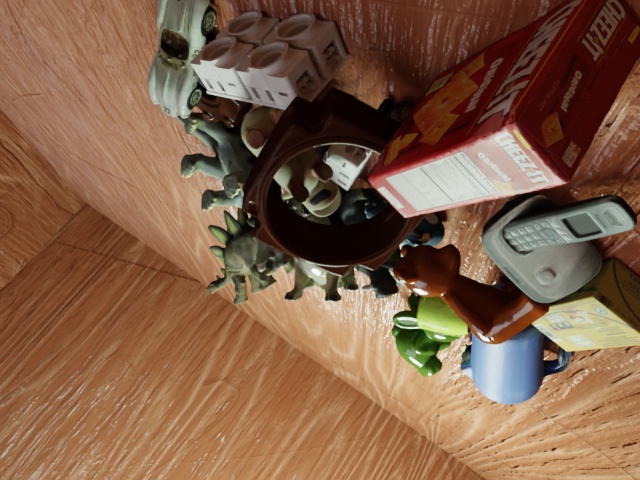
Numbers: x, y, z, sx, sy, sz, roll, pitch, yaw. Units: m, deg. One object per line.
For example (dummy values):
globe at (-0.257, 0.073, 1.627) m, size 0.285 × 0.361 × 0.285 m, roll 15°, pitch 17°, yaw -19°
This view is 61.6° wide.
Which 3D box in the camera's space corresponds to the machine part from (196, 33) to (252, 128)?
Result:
machine part at (-0.187, -0.270, 0.900) m, size 0.179 × 0.056 × 0.179 m, roll 33°, pitch 159°, yaw 14°

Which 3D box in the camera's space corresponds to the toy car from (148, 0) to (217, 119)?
toy car at (-0.207, -0.276, 0.791) m, size 0.074 × 0.056 × 0.201 m, roll 28°, pitch 122°, yaw 11°

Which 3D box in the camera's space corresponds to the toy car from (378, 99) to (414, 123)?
toy car at (0.117, -0.111, 0.741) m, size 0.089 × 0.053 × 0.202 m, roll 28°, pitch 158°, yaw 17°

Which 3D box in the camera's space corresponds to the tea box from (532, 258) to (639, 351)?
tea box at (0.370, 0.095, 0.740) m, size 0.098 × 0.068 × 0.169 m, roll 38°, pitch 160°, yaw -2°

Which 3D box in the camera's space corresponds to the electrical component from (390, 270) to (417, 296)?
electrical component at (0.154, 0.055, 1.059) m, size 0.119 × 0.048 × 0.074 m, roll 30°, pitch 159°, yaw 22°

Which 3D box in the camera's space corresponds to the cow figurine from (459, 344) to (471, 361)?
cow figurine at (0.349, 0.241, 1.127) m, size 0.098 × 0.068 × 0.167 m, roll 37°, pitch 161°, yaw 17°

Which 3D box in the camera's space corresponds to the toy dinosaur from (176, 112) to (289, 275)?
toy dinosaur at (-0.146, -0.135, 1.010) m, size 0.192 × 0.131 × 0.405 m, roll 3°, pitch -131°, yaw -45°

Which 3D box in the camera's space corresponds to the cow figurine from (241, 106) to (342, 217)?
cow figurine at (-0.038, -0.106, 0.764) m, size 0.194 × 0.085 × 0.127 m, roll 49°, pitch 180°, yaw -31°

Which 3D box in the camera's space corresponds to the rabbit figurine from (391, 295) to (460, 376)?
rabbit figurine at (0.242, 0.192, 1.178) m, size 0.159 × 0.121 × 0.170 m, roll 43°, pitch 143°, yaw 4°

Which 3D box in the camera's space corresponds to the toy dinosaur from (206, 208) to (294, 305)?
toy dinosaur at (-0.146, 0.012, 1.197) m, size 0.471 × 0.105 × 0.198 m, roll -35°, pitch 92°, yaw 42°

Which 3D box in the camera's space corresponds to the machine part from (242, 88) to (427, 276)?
machine part at (0.021, -0.061, 0.654) m, size 0.201 × 0.087 × 0.201 m, roll 26°, pitch 123°, yaw -17°

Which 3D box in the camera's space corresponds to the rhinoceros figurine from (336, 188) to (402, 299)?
rhinoceros figurine at (0.082, 0.002, 0.882) m, size 0.112 × 0.073 × 0.190 m, roll -31°, pitch 76°, yaw 35°

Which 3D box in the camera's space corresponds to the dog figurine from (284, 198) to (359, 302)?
dog figurine at (0.001, -0.003, 0.932) m, size 0.121 × 0.190 × 0.172 m, roll -3°, pitch -172°, yaw 11°

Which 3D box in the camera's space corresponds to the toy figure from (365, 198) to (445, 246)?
toy figure at (0.130, -0.032, 0.824) m, size 0.154 × 0.057 × 0.064 m, roll 21°, pitch -176°, yaw -40°

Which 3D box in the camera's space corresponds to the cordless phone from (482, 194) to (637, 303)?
cordless phone at (0.301, 0.003, 0.635) m, size 0.146 × 0.089 × 0.184 m, roll 43°, pitch 156°, yaw -15°

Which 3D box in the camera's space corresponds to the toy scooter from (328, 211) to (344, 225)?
toy scooter at (0.043, -0.024, 1.033) m, size 0.183 × 0.075 × 0.135 m, roll 55°, pitch -179°, yaw -17°

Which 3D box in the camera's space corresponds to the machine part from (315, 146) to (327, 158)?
machine part at (-0.031, -0.155, 0.858) m, size 0.079 × 0.079 × 0.243 m, roll 27°, pitch 159°, yaw 27°

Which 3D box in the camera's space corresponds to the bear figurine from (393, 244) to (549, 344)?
bear figurine at (0.214, 0.057, 0.787) m, size 0.196 × 0.120 × 0.132 m, roll 42°, pitch 117°, yaw 3°
